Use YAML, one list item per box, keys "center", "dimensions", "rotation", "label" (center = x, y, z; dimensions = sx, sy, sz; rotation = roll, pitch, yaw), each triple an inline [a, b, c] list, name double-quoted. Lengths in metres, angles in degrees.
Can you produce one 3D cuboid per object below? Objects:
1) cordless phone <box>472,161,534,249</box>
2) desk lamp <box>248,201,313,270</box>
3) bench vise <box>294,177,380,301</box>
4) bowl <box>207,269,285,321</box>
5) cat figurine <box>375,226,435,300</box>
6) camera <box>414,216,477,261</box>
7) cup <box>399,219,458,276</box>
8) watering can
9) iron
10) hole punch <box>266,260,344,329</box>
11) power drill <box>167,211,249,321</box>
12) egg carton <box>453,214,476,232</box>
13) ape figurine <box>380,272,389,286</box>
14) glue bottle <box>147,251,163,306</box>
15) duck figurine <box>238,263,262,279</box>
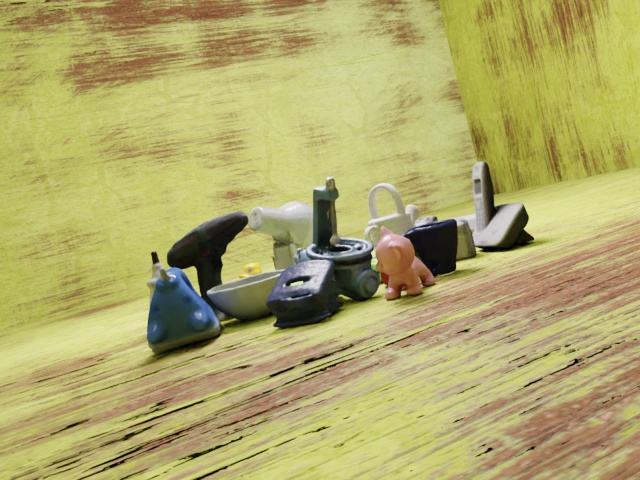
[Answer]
- center: [0.359, -0.074, 1.185]
  dimensions: [0.094, 0.185, 0.147]
  rotation: [-15, 3, -13]
  label: "cordless phone"
- center: [-0.088, 0.017, 1.372]
  dimensions: [0.117, 0.213, 0.204]
  rotation: [-12, 3, 35]
  label: "desk lamp"
- center: [0.002, 0.006, 1.035]
  dimensions: [0.206, 0.220, 0.122]
  rotation: [-12, 4, 38]
  label: "bench vise"
- center: [-0.126, 0.111, 1.099]
  dimensions: [0.167, 0.075, 0.167]
  rotation: [-14, 3, 1]
  label: "bowl"
- center: [0.131, 0.031, 0.929]
  dimensions: [0.067, 0.118, 0.128]
  rotation: [-13, 3, 27]
  label: "cat figurine"
- center: [0.258, -0.007, 1.227]
  dimensions: [0.142, 0.101, 0.137]
  rotation: [-13, 3, 24]
  label: "camera"
- center: [0.201, 0.020, 1.037]
  dimensions: [0.118, 0.095, 0.091]
  rotation: [-15, 3, -13]
  label: "cup"
- center: [0.165, -0.035, 1.314]
  dimensions: [0.100, 0.194, 0.173]
  rotation: [-13, 3, 29]
  label: "watering can"
- center: [-0.251, 0.111, 1.040]
  dimensions: [0.118, 0.141, 0.258]
  rotation: [-15, 3, -6]
  label: "iron"
- center: [-0.026, 0.085, 0.925]
  dimensions: [0.108, 0.091, 0.101]
  rotation: [-13, 3, 25]
  label: "hole punch"
- center: [-0.216, 0.061, 1.194]
  dimensions: [0.228, 0.208, 0.076]
  rotation: [-13, 3, 31]
  label: "power drill"
- center: [0.354, -0.022, 1.369]
  dimensions: [0.149, 0.069, 0.107]
  rotation: [-12, 3, 39]
  label: "egg carton"
- center: [0.139, 0.036, 1.060]
  dimensions: [0.078, 0.092, 0.076]
  rotation: [-15, 3, -16]
  label: "ape figurine"
- center: [-0.342, 0.109, 1.248]
  dimensions: [0.078, 0.173, 0.037]
  rotation: [-17, 4, -43]
  label: "glue bottle"
- center: [-0.157, 0.098, 1.425]
  dimensions: [0.105, 0.086, 0.077]
  rotation: [-17, 4, -40]
  label: "duck figurine"
